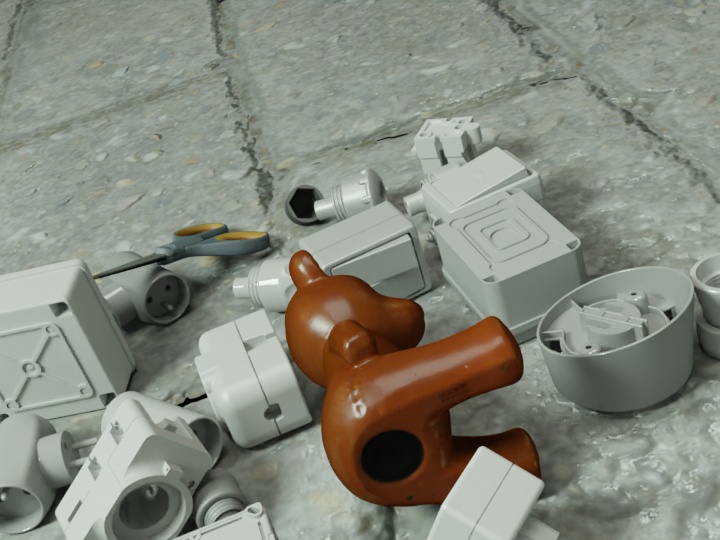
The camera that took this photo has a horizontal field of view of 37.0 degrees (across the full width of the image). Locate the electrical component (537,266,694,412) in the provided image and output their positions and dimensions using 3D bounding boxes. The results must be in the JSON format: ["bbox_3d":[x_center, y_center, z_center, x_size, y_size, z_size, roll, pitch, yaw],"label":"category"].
[{"bbox_3d":[0.162,0.040,0.677,0.099,0.064,0.099,-13,31,8],"label":"electrical component"}]

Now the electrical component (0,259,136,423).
[{"bbox_3d":[-0.242,0.057,0.814,0.109,0.108,0.056,-12,34,10],"label":"electrical component"}]

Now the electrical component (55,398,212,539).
[{"bbox_3d":[-0.137,0.135,0.657,0.089,0.050,0.056,-58,36,4],"label":"electrical component"}]

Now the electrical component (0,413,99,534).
[{"bbox_3d":[-0.218,0.134,0.742,0.079,0.043,0.077,-17,31,2],"label":"electrical component"}]

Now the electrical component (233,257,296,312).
[{"bbox_3d":[-0.071,0.013,0.860,0.062,0.043,0.043,-5,33,23],"label":"electrical component"}]

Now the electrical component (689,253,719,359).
[{"bbox_3d":[0.233,0.023,0.677,0.045,0.055,0.045,-13,31,8],"label":"electrical component"}]

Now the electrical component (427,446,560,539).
[{"bbox_3d":[0.079,0.144,0.564,0.077,0.065,0.047,29,48,14],"label":"electrical component"}]

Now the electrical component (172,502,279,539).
[{"bbox_3d":[-0.082,0.182,0.580,0.096,0.061,0.061,-21,32,-6],"label":"electrical component"}]

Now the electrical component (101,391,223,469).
[{"bbox_3d":[-0.146,0.122,0.724,0.077,0.043,0.079,11,42,38],"label":"electrical component"}]

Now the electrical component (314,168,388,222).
[{"bbox_3d":[-0.008,-0.059,0.941,0.062,0.048,0.048,-14,31,14],"label":"electrical component"}]

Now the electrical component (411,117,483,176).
[{"bbox_3d":[0.080,-0.101,0.951,0.066,0.055,0.048,0,35,27],"label":"electrical component"}]

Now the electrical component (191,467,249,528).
[{"bbox_3d":[-0.084,0.149,0.659,0.035,0.035,0.061,-27,35,-15],"label":"electrical component"}]

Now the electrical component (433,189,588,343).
[{"bbox_3d":[0.109,-0.003,0.780,0.078,0.057,0.113,-23,31,-7],"label":"electrical component"}]

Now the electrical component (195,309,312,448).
[{"bbox_3d":[-0.078,0.076,0.752,0.059,0.053,0.095,-22,31,-7],"label":"electrical component"}]

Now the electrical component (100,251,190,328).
[{"bbox_3d":[-0.195,0.024,0.904,0.079,0.044,0.077,-36,36,-27],"label":"electrical component"}]

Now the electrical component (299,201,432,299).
[{"bbox_3d":[0.000,0.000,0.826,0.096,0.061,0.061,-25,32,-11],"label":"electrical component"}]

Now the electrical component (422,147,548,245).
[{"bbox_3d":[0.094,-0.050,0.858,0.096,0.061,0.061,-24,32,-10],"label":"electrical component"}]

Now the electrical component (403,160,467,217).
[{"bbox_3d":[0.068,-0.064,0.911,0.062,0.043,0.043,-22,31,-4],"label":"electrical component"}]
